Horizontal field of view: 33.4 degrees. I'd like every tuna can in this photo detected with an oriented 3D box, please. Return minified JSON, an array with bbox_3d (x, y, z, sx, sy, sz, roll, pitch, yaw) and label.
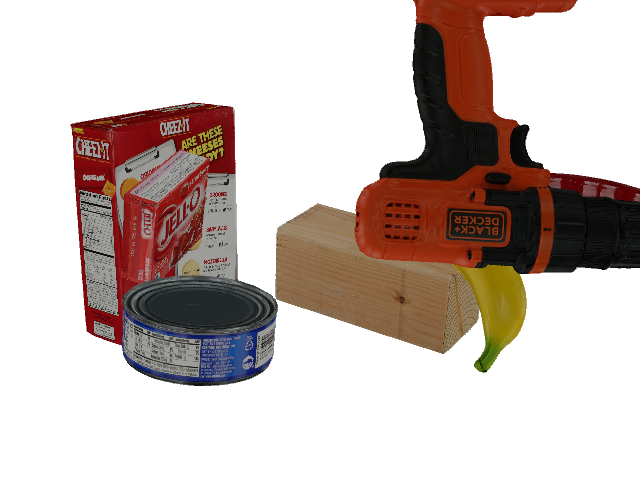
[{"bbox_3d":[-0.067,0.049,0.594,0.086,0.034,0.086,4,17,-2],"label":"tuna can"}]

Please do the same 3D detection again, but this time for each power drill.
[{"bbox_3d":[0.115,-0.074,0.623,0.184,0.187,0.057,3,-1,-5],"label":"power drill"}]

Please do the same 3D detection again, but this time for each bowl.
[{"bbox_3d":[0.272,-0.023,1.106,0.162,0.055,0.162,5,19,-2],"label":"bowl"}]

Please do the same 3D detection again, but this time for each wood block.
[{"bbox_3d":[0.061,0.038,1.146,0.206,0.091,0.090,17,29,28],"label":"wood block"}]

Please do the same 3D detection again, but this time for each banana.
[{"bbox_3d":[0.105,0.013,0.826,0.069,0.037,0.198,-18,47,-16],"label":"banana"}]

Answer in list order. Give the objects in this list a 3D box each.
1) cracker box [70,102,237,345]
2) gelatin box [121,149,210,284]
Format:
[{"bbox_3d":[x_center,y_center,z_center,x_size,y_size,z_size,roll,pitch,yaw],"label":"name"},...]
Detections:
[{"bbox_3d":[-0.162,-0.021,1.069,0.072,0.214,0.163,11,20,38],"label":"cracker box"},{"bbox_3d":[-0.116,-0.017,0.803,0.030,0.073,0.089,18,32,13],"label":"gelatin box"}]
